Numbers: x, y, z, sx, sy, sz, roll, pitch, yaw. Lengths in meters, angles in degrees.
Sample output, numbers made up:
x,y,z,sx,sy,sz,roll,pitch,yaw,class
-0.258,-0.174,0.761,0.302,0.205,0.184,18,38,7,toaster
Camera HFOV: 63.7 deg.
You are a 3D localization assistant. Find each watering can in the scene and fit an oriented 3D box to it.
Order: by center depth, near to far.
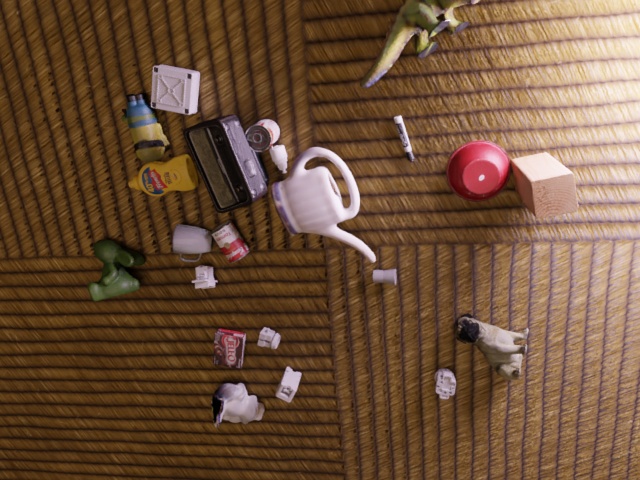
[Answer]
x,y,z,sx,sy,sz,roll,pitch,yaw,class
0.004,-0.068,1.356,0.223,0.106,0.344,-17,106,15,watering can

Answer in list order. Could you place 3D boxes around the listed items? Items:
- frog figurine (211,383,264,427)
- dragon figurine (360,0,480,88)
x,y,z,sx,sy,sz,roll,pitch,yaw,class
-0.254,0.512,1.617,0.159,0.124,0.136,1,105,-30,frog figurine
0.210,-0.557,1.176,0.407,0.122,0.244,-31,85,15,dragon figurine
